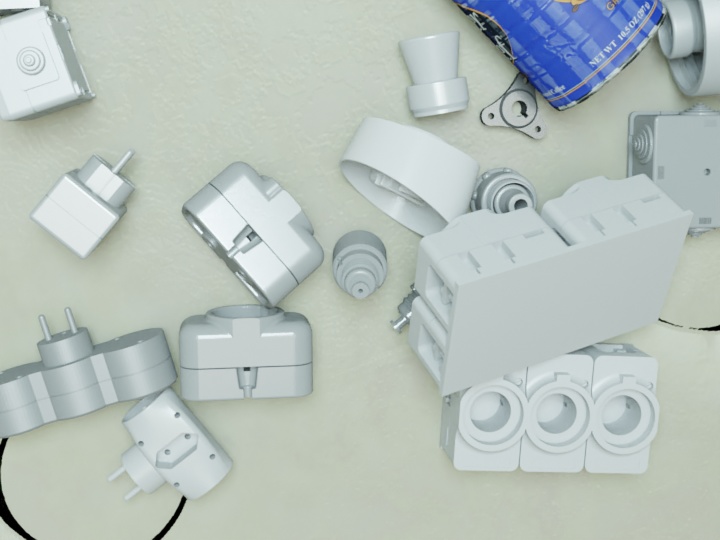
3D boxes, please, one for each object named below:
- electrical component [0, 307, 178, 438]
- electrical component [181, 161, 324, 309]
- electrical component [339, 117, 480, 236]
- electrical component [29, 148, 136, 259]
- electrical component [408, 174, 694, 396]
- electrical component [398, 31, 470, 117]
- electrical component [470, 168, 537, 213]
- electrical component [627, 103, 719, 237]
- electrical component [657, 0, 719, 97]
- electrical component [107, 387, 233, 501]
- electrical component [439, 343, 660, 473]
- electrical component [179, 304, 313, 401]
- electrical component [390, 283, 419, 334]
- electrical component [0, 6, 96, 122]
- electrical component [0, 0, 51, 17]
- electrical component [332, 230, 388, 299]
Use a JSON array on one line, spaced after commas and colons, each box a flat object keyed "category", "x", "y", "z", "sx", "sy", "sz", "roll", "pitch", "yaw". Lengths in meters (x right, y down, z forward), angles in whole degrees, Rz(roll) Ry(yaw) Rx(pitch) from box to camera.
[{"category": "electrical component", "x": -0.207, "y": 0.064, "z": 0.768, "sx": 0.138, "sy": 0.052, "sz": 0.073, "roll": -16, "pitch": 101, "yaw": -5}, {"category": "electrical component", "x": -0.073, "y": -0.027, "z": 0.764, "sx": 0.059, "sy": 0.054, "sz": 0.095, "roll": -42, "pitch": 94, "yaw": -12}, {"category": "electrical component", "x": 0.035, "y": -0.065, "z": 0.759, "sx": 0.099, "sy": 0.099, "sz": 0.064, "roll": 23, "pitch": 89, "yaw": -10}, {"category": "electrical component", "x": -0.182, "y": -0.054, "z": 0.746, "sx": 0.047, "sy": 0.065, "sz": 0.076, "roll": 40, "pitch": 92, "yaw": -11}, {"category": "electrical component", "x": 0.129, "y": 0.006, "z": 0.758, "sx": 0.186, "sy": 0.060, "sz": 0.105, "roll": -16, "pitch": 136, "yaw": -21}, {"category": "electrical component", "x": 0.054, "y": -0.141, "z": 0.774, "sx": 0.045, "sy": 0.045, "sz": 0.055, "roll": -11, "pitch": 100, "yaw": -6}, {"category": "electrical component", "x": 0.109, "y": -0.050, "z": 0.786, "sx": 0.048, "sy": 0.062, "sz": 0.048, "roll": -1, "pitch": 99, "yaw": -7}, {"category": "electrical component", "x": 0.251, "y": -0.075, "z": 0.808, "sx": 0.100, "sy": 0.048, "sz": 0.099, "roll": -2, "pitch": 99, "yaw": -7}, {"category": "electrical component", "x": 0.247, "y": -0.175, "z": 0.765, "sx": 0.060, "sy": 0.108, "sz": 0.108, "roll": -10, "pitch": 100, "yaw": 0}, {"category": "electrical component", "x": -0.148, "y": 0.137, "z": 0.791, "sx": 0.079, "sy": 0.043, "sz": 0.077, "roll": -38, "pitch": 101, "yaw": -1}, {"category": "electrical component", "x": 0.142, "y": 0.103, "z": 0.814, "sx": 0.150, "sy": 0.061, "sz": 0.089, "roll": 2, "pitch": 98, "yaw": -8}, {"category": "electrical component", "x": -0.083, "y": 0.059, "z": 0.782, "sx": 0.095, "sy": 0.053, "sz": 0.059, "roll": -1, "pitch": 99, "yaw": -7}, {"category": "electrical component", "x": 0.056, "y": 0.018, "z": 0.801, "sx": 0.078, "sy": 0.040, "sz": 0.040, "roll": -40, "pitch": 101, "yaw": 0}, {"category": "electrical component", "x": -0.220, "y": -0.134, "z": 0.714, "sx": 0.061, "sy": 0.096, "sz": 0.061, "roll": -19, "pitch": 100, "yaw": -4}, {"category": "electrical component", "x": -0.307, "y": -0.220, "z": 0.708, "sx": 0.186, "sy": 0.060, "sz": 0.105, "roll": -4, "pitch": 99, "yaw": -7}, {"category": "electrical component", "x": 0.000, "y": 0.000, "z": 0.775, "sx": 0.040, "sy": 0.078, "sz": 0.040, "roll": 0, "pitch": 112, "yaw": -1}]
